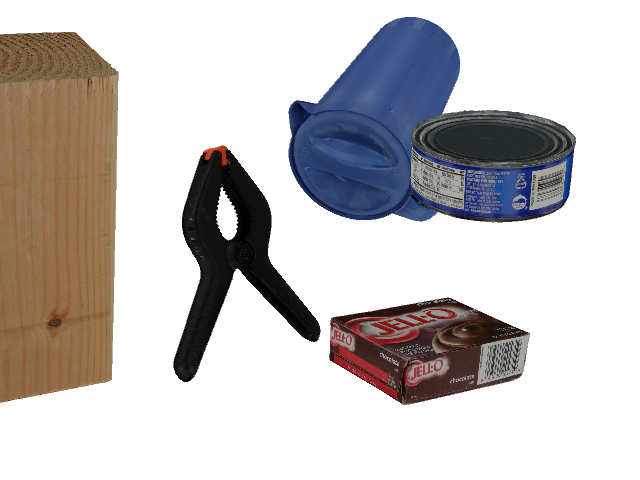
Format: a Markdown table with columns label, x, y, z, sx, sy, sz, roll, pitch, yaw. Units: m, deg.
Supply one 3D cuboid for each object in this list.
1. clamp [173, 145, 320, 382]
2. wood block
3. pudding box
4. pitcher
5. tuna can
| label | x | y | z | sx | sy | sz | roll | pitch | yaw |
| --- | --- | --- | --- | --- | --- | --- | --- | --- | --- |
| clamp | -0.073 | 0.017 | 0.998 | 0.164 | 0.210 | 0.036 | -4 | -1 | -41 |
| wood block | -0.181 | -0.014 | 0.654 | 0.090 | 0.206 | 0.090 | -8 | 30 | -28 |
| pudding box | 0.076 | 0.075 | 0.756 | 0.113 | 0.039 | 0.090 | -5 | 18 | -33 |
| pitcher | 0.078 | -0.134 | 1.150 | 0.145 | 0.149 | 0.242 | 4 | 38 | 24 |
| tuna can | 0.090 | -0.041 | 0.567 | 0.086 | 0.034 | 0.086 | 0 | 24 | 0 |
